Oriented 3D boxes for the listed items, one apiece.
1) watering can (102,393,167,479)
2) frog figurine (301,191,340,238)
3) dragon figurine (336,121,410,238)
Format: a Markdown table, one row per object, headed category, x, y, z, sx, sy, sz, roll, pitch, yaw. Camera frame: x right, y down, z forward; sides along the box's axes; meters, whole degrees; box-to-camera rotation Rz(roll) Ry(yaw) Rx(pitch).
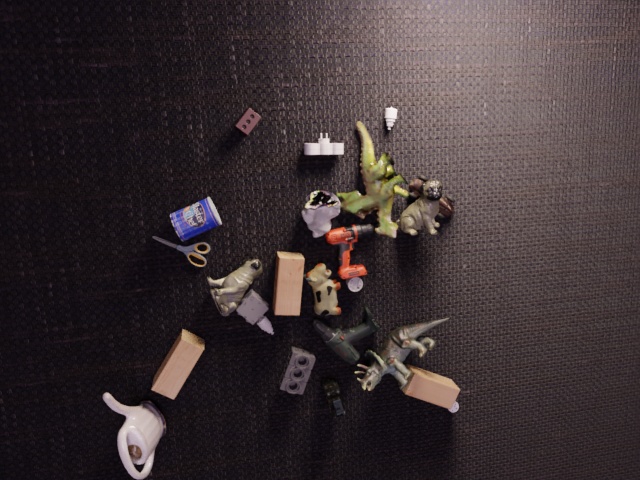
| category | x | y | z | sx | sy | sz | roll | pitch | yaw |
| --- | --- | --- | --- | --- | --- | --- | --- | --- | --- |
| watering can | -0.624 | 0.626 | 1.746 | 0.104 | 0.227 | 0.344 | -12 | 102 | 9 |
| frog figurine | 0.006 | -0.091 | 1.815 | 0.138 | 0.125 | 0.155 | -20 | 141 | -14 |
| dragon figurine | 0.167 | -0.190 | 1.820 | 0.242 | 0.122 | 0.411 | -36 | 88 | 3 |
